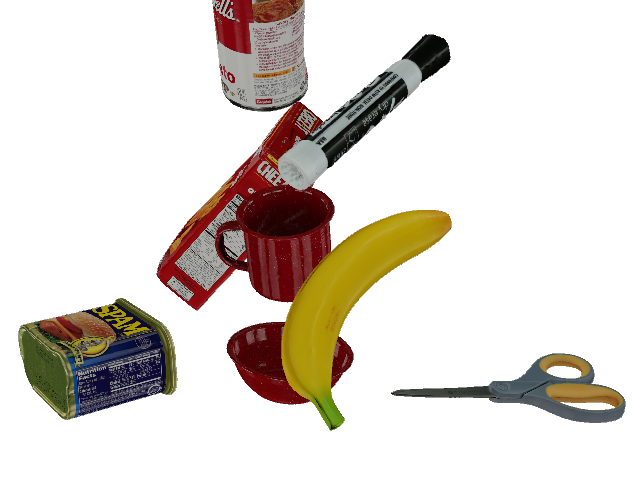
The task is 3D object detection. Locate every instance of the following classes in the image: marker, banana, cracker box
[{"bbox_3d":[0.025,-0.066,0.520,0.020,0.020,0.121,0,36,51],"label":"marker"},{"bbox_3d":[0.024,0.038,0.740,0.069,0.197,0.037,35,-32,-3],"label":"banana"},{"bbox_3d":[-0.084,-0.043,1.216,0.072,0.214,0.164,39,27,-9],"label":"cracker box"}]

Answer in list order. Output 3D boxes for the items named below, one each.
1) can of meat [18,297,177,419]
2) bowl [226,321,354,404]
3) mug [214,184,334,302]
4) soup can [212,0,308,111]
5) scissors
[{"bbox_3d":[-0.168,0.087,0.797,0.083,0.057,0.102,-13,21,-32],"label":"can of meat"},{"bbox_3d":[-0.040,0.162,1.360,0.162,0.055,0.162,4,21,-2],"label":"bowl"},{"bbox_3d":[-0.043,0.005,1.022,0.117,0.081,0.093,-2,35,3],"label":"mug"},{"bbox_3d":[-0.043,-0.154,0.778,0.068,0.102,0.068,-1,43,1],"label":"soup can"},{"bbox_3d":[0.162,0.121,0.929,0.202,0.016,0.096,8,27,1],"label":"scissors"}]
